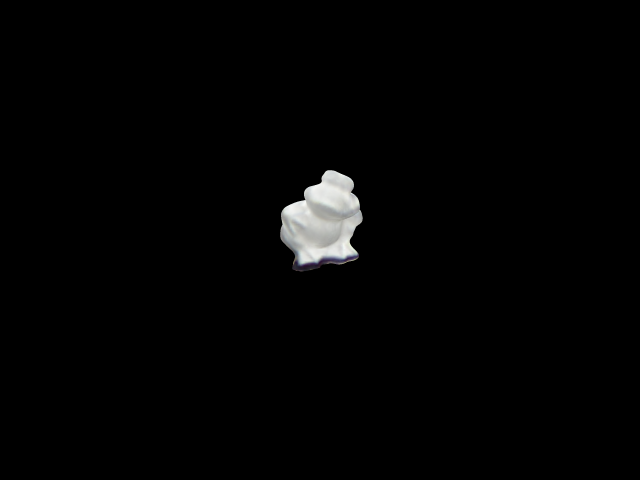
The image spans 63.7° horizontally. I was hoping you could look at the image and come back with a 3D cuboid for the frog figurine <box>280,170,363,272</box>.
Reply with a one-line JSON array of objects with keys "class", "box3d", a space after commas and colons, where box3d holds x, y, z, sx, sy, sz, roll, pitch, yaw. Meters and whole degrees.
[{"class": "frog figurine", "box3d": [0.003, -0.043, 0.850, 0.137, 0.157, 0.125, 0, 22, 0]}]
